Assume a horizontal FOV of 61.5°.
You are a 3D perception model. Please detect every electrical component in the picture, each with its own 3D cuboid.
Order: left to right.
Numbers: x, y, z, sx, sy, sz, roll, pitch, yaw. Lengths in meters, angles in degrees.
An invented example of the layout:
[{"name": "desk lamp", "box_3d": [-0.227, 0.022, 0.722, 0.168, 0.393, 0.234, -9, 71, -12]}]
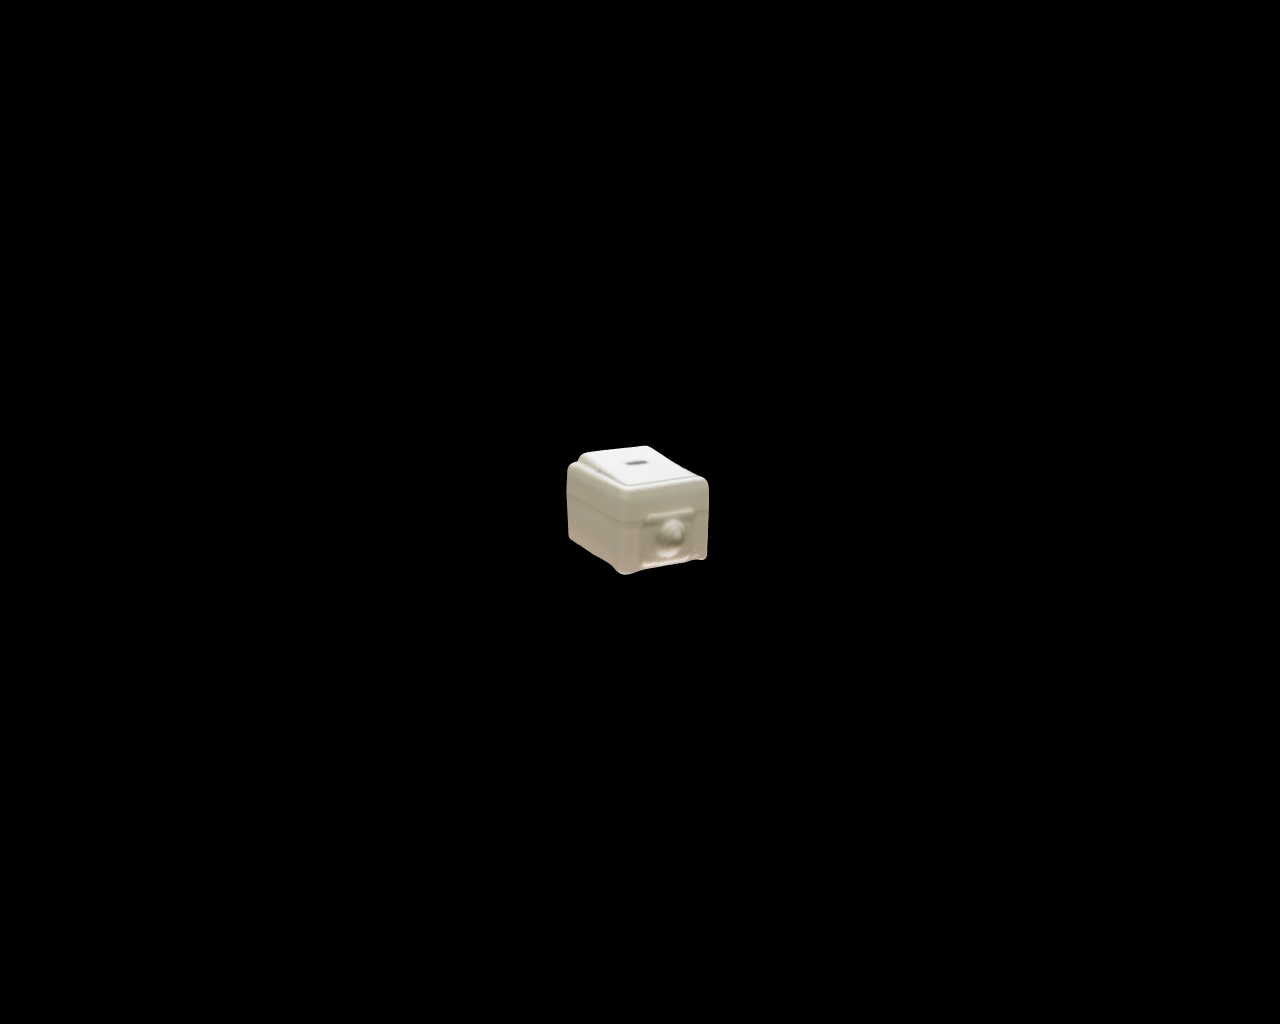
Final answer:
[{"name": "electrical component", "box_3d": [0.001, -0.003, 0.650, 0.062, 0.061, 0.096, -8, 18, -26]}]
